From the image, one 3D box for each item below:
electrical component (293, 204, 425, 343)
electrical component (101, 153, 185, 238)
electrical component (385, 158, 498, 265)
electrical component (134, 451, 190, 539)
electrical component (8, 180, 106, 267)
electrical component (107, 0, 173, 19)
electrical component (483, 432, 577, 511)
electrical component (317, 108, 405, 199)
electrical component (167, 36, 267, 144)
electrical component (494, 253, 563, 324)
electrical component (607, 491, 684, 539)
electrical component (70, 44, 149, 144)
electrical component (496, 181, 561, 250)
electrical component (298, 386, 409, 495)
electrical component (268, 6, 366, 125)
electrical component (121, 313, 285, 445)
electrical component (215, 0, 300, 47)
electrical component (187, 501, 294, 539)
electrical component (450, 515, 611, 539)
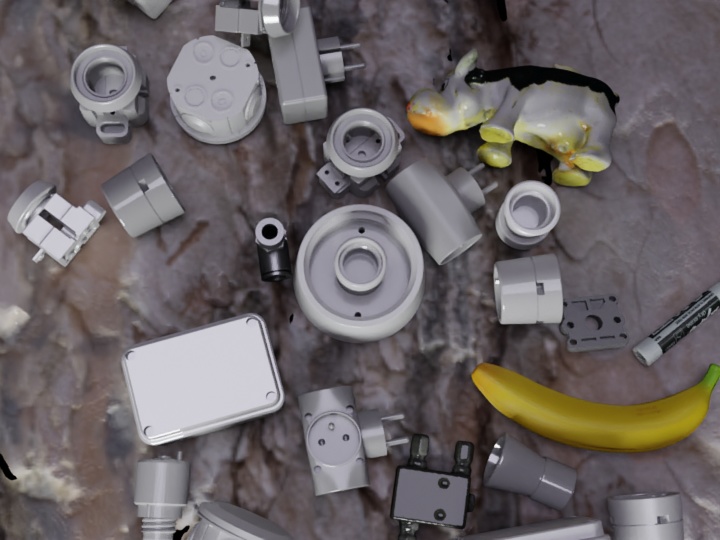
[{"bbox_3d":[0.000,0.000,0.849,0.108,0.060,0.108,0,77,-1],"label":"electrical component"},{"bbox_3d":[-0.174,-0.058,0.863,0.047,0.055,0.055,-30,80,-4],"label":"electrical component"},{"bbox_3d":[0.074,-0.057,0.873,0.079,0.043,0.077,-34,81,-8],"label":"electrical component"},{"bbox_3d":[-0.151,0.177,0.816,0.040,0.040,0.078,2,77,-1],"label":"electrical component"},{"bbox_3d":[-0.247,-0.039,0.861,0.055,0.048,0.066,38,79,-1],"label":"electrical component"},{"bbox_3d":[-0.179,-0.260,0.907,0.062,0.061,0.096,40,88,7],"label":"electrical component"},{"bbox_3d":[0.133,0.158,0.827,0.065,0.044,0.044,23,78,-1],"label":"electrical component"},{"bbox_3d":[0.002,-0.097,0.872,0.078,0.057,0.058,-40,81,-9],"label":"electrical component"},{"bbox_3d":[-0.118,-0.148,0.885,0.080,0.051,0.080,0,77,-1],"label":"electrical component"},{"bbox_3d":[0.132,0.016,0.852,0.047,0.055,0.055,-5,77,2],"label":"electrical component"},{"bbox_3d":[0.217,0.194,0.813,0.055,0.055,0.047,-5,81,-2],"label":"electrical component"},{"bbox_3d":[-0.204,-0.150,0.880,0.058,0.057,0.078,-1,77,-1],"label":"electrical component"},{"bbox_3d":[0.134,-0.043,0.864,0.045,0.055,0.045,0,77,-1],"label":"electrical component"},{"bbox_3d":[-0.002,0.128,0.828,0.079,0.044,0.077,-10,78,-4],"label":"electrical component"},{"bbox_3d":[-0.034,-0.173,0.894,0.076,0.047,0.083,-10,78,-4],"label":"electrical component"},{"bbox_3d":[-0.119,0.085,0.829,0.113,0.057,0.078,-15,78,-4],"label":"electrical component"},{"bbox_3d":[-0.081,-0.209,0.851,0.055,0.048,0.066,10,107,19],"label":"electrical component"},{"bbox_3d":[-0.089,0.207,0.792,0.080,0.080,0.051,24,83,4],"label":"electrical component"},{"bbox_3d":[0.125,0.220,0.793,0.113,0.078,0.057,-9,80,-3],"label":"electrical component"}]
